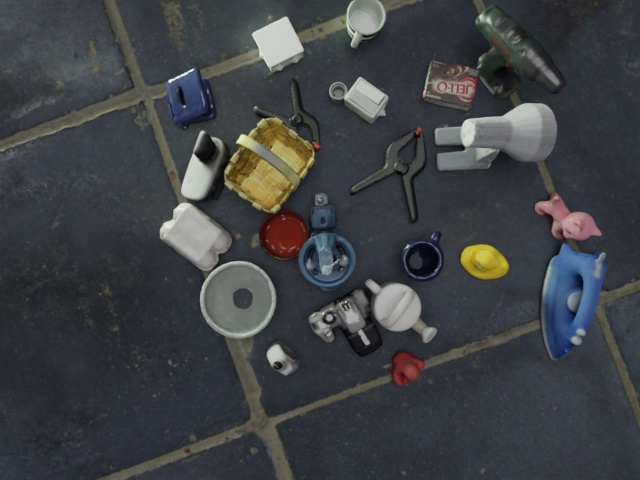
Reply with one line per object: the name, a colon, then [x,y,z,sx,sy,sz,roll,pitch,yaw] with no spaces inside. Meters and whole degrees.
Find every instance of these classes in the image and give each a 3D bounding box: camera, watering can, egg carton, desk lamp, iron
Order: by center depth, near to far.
watering can: [0.168,0.144,1.201,0.173,0.194,0.101,19,88,2]
desk lamp: [0.361,-0.210,1.203,0.203,0.213,0.118,-4,87,1]
iron: [0.550,0.141,1.220,0.118,0.141,0.258,13,88,2]
camera: [0.064,0.192,1.248,0.143,0.101,0.137,-31,87,0]
egg carton: [-0.276,-0.008,1.279,0.150,0.069,0.107,36,89,2]

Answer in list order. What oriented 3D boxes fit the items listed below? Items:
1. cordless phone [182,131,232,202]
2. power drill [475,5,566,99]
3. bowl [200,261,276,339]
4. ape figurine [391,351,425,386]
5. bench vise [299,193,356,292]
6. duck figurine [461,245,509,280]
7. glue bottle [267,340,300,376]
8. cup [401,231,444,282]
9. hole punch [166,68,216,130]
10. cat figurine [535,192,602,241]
cordless phone: [-0.257,-0.160,1.228,0.094,0.185,0.148,17,88,2]
power drill: [0.408,-0.377,1.212,0.075,0.208,0.229,-39,87,0]
bowl: [-0.176,0.130,1.269,0.167,0.074,0.167,0,87,1]
ape figurine: [0.192,0.282,1.246,0.078,0.092,0.076,-16,87,1]
bench vise: [0.000,0.009,1.198,0.121,0.219,0.207,-24,87,0]
duck figurine: [0.367,0.048,1.256,0.104,0.086,0.077,20,88,2]
glue bottle: [-0.082,0.256,1.212,0.078,0.173,0.037,42,89,3]
cup: [0.225,0.033,1.255,0.091,0.095,0.118,30,88,3]
hole punch: [-0.294,-0.315,1.282,0.101,0.091,0.109,-15,87,1]
cat figurine: [0.541,-0.046,1.240,0.067,0.118,0.128,-37,87,0]
